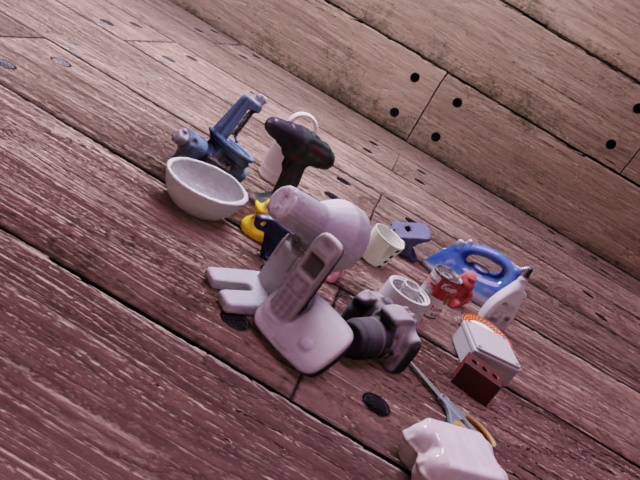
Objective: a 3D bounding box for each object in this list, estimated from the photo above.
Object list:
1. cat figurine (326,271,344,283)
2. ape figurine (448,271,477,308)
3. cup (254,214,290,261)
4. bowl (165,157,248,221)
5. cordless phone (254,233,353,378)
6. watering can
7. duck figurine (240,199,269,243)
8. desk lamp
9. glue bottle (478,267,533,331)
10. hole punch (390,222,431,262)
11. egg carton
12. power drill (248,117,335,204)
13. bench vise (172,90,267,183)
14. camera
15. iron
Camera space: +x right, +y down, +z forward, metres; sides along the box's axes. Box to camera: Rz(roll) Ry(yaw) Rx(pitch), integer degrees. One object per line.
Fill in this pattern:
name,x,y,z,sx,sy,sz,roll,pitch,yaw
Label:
cat figurine,0.011,0.004,1.149,0.127,0.117,0.067,33,22,6
ape figurine,0.340,0.113,1.373,0.078,0.092,0.076,24,22,-16
cup,-0.083,0.000,1.069,0.118,0.095,0.091,14,27,-36
bowl,-0.227,-0.086,1.097,0.168,0.074,0.167,26,22,-11
cordless phone,-0.002,0.094,0.846,0.147,0.185,0.094,41,24,25
watering can,-0.067,-0.230,1.455,0.101,0.194,0.172,3,35,-50
duck figurine,-0.097,-0.041,1.151,0.105,0.086,0.077,25,22,-15
desk lamp,-0.043,0.017,0.922,0.204,0.213,0.117,9,30,-43
glue bottle,0.452,0.135,1.360,0.078,0.173,0.037,24,22,-16
hole punch,0.227,-0.009,1.494,0.101,0.091,0.108,26,22,-11
egg carton,0.182,0.306,0.780,0.151,0.069,0.107,21,23,-23
power drill,-0.073,-0.162,1.279,0.230,0.208,0.075,2,35,-50
bench vise,-0.202,-0.218,1.218,0.121,0.219,0.208,37,22,16
camera,0.087,0.145,0.964,0.137,0.100,0.142,6,32,-46
iron,0.407,0.071,1.484,0.258,0.141,0.119,30,22,-2
